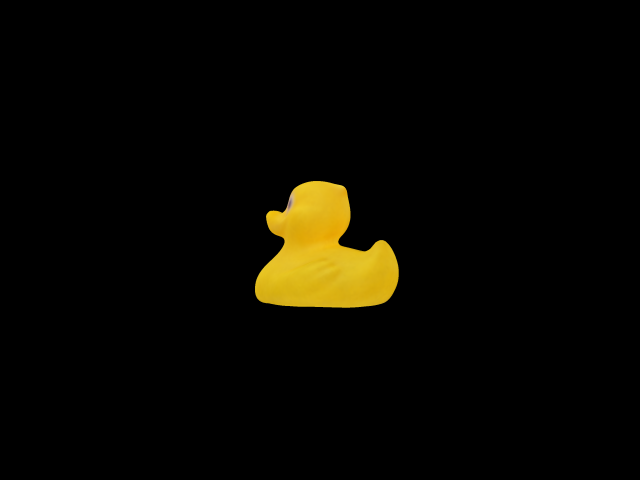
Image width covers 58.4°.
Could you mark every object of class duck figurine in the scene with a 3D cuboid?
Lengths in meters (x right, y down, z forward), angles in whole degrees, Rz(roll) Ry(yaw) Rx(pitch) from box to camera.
[{"bbox_3d":[0.004,0.001,0.400,0.104,0.086,0.078,0,0,29],"label":"duck figurine"}]
